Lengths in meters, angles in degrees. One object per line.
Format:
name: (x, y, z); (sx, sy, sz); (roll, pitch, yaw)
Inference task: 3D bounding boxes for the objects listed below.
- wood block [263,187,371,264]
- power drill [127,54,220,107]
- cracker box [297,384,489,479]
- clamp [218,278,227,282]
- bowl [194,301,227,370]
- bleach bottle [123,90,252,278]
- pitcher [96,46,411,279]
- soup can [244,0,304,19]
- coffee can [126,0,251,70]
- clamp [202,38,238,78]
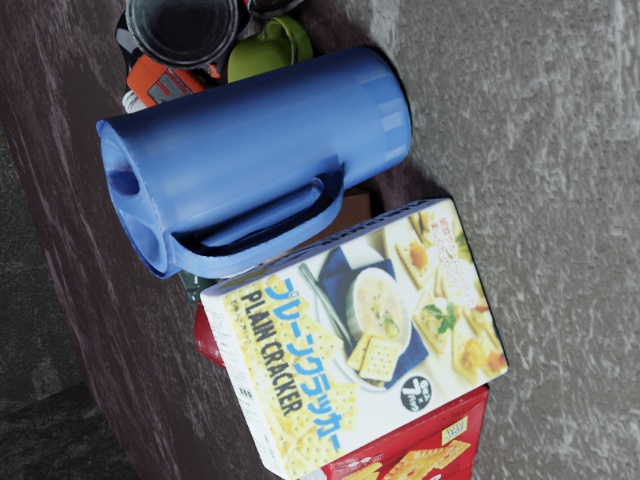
wood block: (0.000, 0.056, 1.032); (0.090, 0.090, 0.206); (-150, 53, -70)
power drill: (-0.119, -0.137, 1.116); (0.185, 0.057, 0.187); (45, -170, 26)
cracker box: (0.065, 0.213, 1.004); (0.072, 0.164, 0.214); (54, 156, 38)
clamp: (-0.171, -0.027, 1.287); (0.210, 0.036, 0.164); (48, 176, 16)
bowl: (-0.108, 0.144, 1.402); (0.162, 0.055, 0.162); (30, 168, 7)
bleach bottle: (-0.150, -0.078, 1.205); (0.251, 0.067, 0.103); (49, 140, 28)
pitcher: (-0.045, -0.066, 0.866); (0.149, 0.242, 0.145); (68, 160, -2)
soup can: (-0.055, -0.257, 0.942); (0.102, 0.068, 0.069); (62, 159, 15)
coffee can: (-0.120, -0.223, 1.014); (0.140, 0.103, 0.103); (-83, -22, -72)
clamp: (-0.141, -0.253, 1.133); (0.120, 0.039, 0.171); (11, 131, 22)
